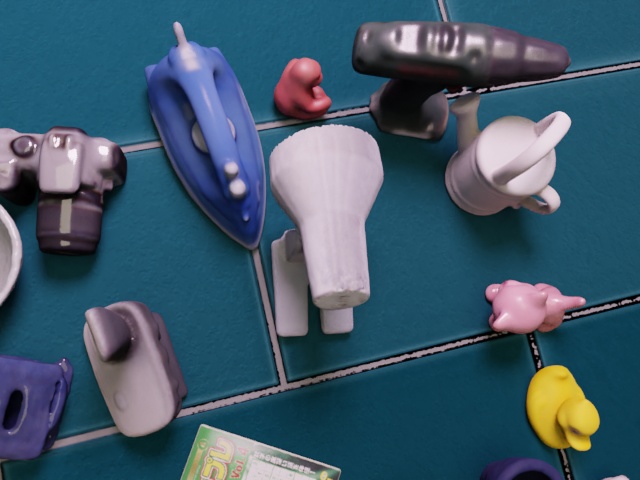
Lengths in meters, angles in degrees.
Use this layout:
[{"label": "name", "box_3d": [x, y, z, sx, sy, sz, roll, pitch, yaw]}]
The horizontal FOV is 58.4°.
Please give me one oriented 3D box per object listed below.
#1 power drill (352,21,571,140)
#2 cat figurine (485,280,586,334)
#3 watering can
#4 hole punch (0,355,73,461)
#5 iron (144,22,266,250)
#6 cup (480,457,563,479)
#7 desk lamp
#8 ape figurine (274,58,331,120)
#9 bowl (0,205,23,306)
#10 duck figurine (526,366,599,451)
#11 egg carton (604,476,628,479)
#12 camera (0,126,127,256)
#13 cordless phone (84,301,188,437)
[{"label": "power drill", "box_3d": [0.144, -0.193, 0.688, 0.230, 0.208, 0.076, 7, 80, -7]}, {"label": "cat figurine", "box_3d": [0.260, 0.082, 0.706, 0.128, 0.117, 0.067, -2, 81, -9]}, {"label": "watering can", "box_3d": [0.224, -0.101, 0.692, 0.173, 0.194, 0.101, 24, 78, -4]}, {"label": "hole punch", "box_3d": [-0.331, 0.177, 0.616, 0.101, 0.091, 0.109, 12, 79, -6]}, {"label": "iron", "box_3d": [-0.121, -0.117, 0.670, 0.119, 0.141, 0.258, -22, 84, -11]}, {"label": "cup", "box_3d": [0.219, 0.306, 0.675, 0.118, 0.095, 0.092, -32, 86, -12]}, {"label": "desk lamp", "box_3d": [0.006, 0.002, 0.632, 0.118, 0.213, 0.203, -3, 81, -9]}, {"label": "ape figurine", "box_3d": [-0.020, -0.197, 0.723, 0.076, 0.092, 0.078, -14, 83, -10]}, {"label": "bowl", "box_3d": [-0.409, 0.024, 0.638, 0.167, 0.074, 0.167, 1, 81, -8]}, {"label": "duck figurine", "box_3d": [0.308, 0.210, 0.708, 0.077, 0.086, 0.104, -3, 81, -9]}, {"label": "egg carton", "box_3d": [0.361, 0.372, 0.698, 0.107, 0.069, 0.150, -16, 83, -11]}, {"label": "camera", "box_3d": [-0.303, -0.054, 0.654, 0.143, 0.100, 0.137, 1, 80, -8]}, {"label": "cordless phone", "box_3d": [-0.203, 0.135, 0.594, 0.094, 0.185, 0.147, -25, 85, -11]}]
